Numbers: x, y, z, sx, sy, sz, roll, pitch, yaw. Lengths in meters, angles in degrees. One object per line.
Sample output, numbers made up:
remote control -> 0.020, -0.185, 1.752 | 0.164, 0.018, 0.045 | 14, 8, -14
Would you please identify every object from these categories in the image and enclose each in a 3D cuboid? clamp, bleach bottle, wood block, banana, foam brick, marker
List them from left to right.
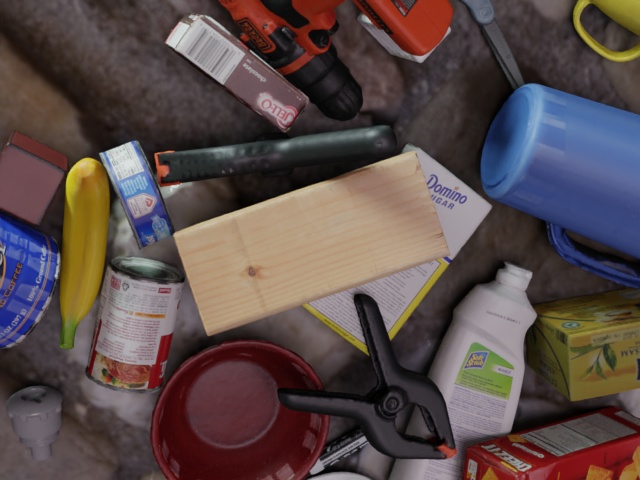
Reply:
foam brick -> -0.238, -0.051, 0.861 | 0.051, 0.078, 0.053 | 27, 95, -18
banana -> -0.191, -0.001, 0.872 | 0.037, 0.069, 0.198 | 1, 131, -16
clamp -> -0.032, -0.071, 0.876 | 0.210, 0.164, 0.036 | -7, 94, -2
wood block -> -0.006, 0.001, 0.891 | 0.206, 0.090, 0.091 | -18, 92, 3
marker -> 0.016, 0.201, 1.017 | 0.121, 0.020, 0.020 | -30, 109, -5
clamp -> 0.047, 0.145, 0.944 | 0.120, 0.039, 0.171 | -40, 102, -1
bleach bottle -> 0.150, 0.144, 1.013 | 0.102, 0.068, 0.251 | 18, 97, -18

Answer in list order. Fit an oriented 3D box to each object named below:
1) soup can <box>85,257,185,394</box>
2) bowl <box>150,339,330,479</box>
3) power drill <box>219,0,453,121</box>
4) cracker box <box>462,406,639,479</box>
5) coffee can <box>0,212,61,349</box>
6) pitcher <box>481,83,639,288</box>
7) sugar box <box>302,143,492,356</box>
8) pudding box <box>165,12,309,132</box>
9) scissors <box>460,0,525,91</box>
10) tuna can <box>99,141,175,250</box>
soup can -> -0.158, 0.072, 0.916 | 0.068, 0.068, 0.102 | 11, 101, -16
bowl -> -0.075, 0.158, 0.965 | 0.162, 0.055, 0.162 | -3, 105, -13
power drill -> 0.013, -0.169, 0.836 | 0.184, 0.188, 0.057 | 45, 64, -27
cracker box -> 0.228, 0.263, 1.018 | 0.213, 0.072, 0.164 | -6, 107, -37
coffee can -> -0.289, 0.014, 0.829 | 0.140, 0.103, 0.103 | 30, 96, -39
pitcher -> 0.269, -0.046, 0.966 | 0.242, 0.145, 0.149 | 17, 87, -13
sugar box -> 0.065, 0.010, 0.966 | 0.093, 0.048, 0.176 | 37, 90, -16
pudding box -> -0.069, -0.138, 0.872 | 0.113, 0.090, 0.039 | 38, 91, -19
scissors -> 0.124, -0.203, 0.941 | 0.096, 0.016, 0.202 | -17, 107, -7
tuna can -> -0.150, -0.038, 0.880 | 0.033, 0.086, 0.086 | -23, 108, -9
